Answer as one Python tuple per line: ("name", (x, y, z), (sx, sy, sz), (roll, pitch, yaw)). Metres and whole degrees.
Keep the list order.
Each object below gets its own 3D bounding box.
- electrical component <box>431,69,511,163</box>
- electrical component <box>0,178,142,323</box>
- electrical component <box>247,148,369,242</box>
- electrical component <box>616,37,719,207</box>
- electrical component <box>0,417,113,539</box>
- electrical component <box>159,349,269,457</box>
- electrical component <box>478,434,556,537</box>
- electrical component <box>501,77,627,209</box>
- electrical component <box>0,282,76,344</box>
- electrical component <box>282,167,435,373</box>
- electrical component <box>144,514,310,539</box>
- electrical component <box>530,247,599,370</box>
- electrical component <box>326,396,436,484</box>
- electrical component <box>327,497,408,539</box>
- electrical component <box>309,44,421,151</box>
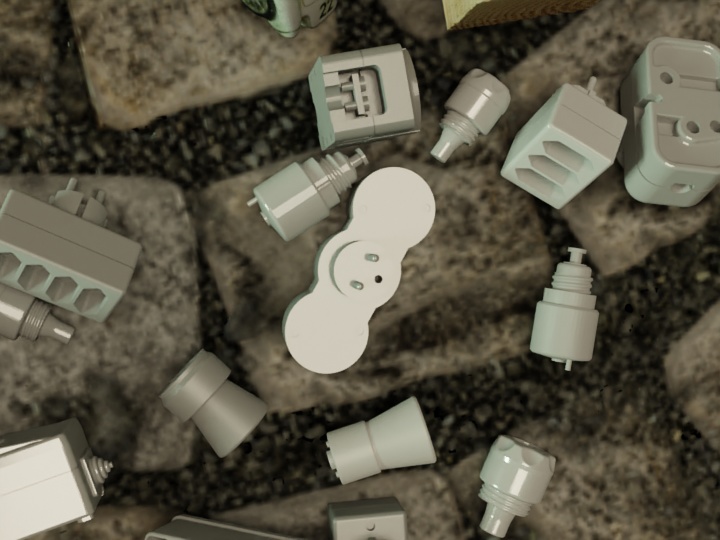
("electrical component", (0.068, -0.096, 0.690), (0.035, 0.035, 0.061), (36, 90, -7))
("electrical component", (-0.177, -0.023, 0.653), (0.083, 0.047, 0.075), (25, 55, -18))
("electrical component", (-0.030, -0.051, 0.676), (0.078, 0.040, 0.040), (-33, 96, -5))
("electrical component", (0.199, -0.091, 0.684), (0.054, 0.059, 0.095), (6, 67, -6))
("electrical component", (-0.199, 0.125, 0.651), (0.096, 0.062, 0.061), (-19, 94, -6))
("electrical component", (-0.092, 0.082, 0.671), (0.055, 0.045, 0.045), (44, 87, -6))
("electrical component", (0.097, 0.141, 0.698), (0.043, 0.043, 0.062), (23, 91, -7))
("electrical component", (0.135, -0.092, 0.687), (0.047, 0.065, 0.076), (30, 59, -7))
("electrical component", (-0.206, 0.028, 0.661), (0.061, 0.035, 0.035), (26, 89, -10))
("electrical component", (0.000, 0.000, 0.665), (0.052, 0.074, 0.138), (29, 88, -7))
("electrical component", (-0.078, 0.215, 0.655), (0.109, 0.056, 0.108), (8, 91, 15))
("electrical component", (0.135, 0.025, 0.700), (0.040, 0.040, 0.078), (9, 91, -7))
("electrical component", (0.011, 0.112, 0.688), (0.065, 0.044, 0.044), (-18, 94, -1))
("electrical component", (0.008, 0.185, 0.671), (0.047, 0.077, 0.065), (-4, 93, -7))
("electrical component", (0.003, -0.104, 0.654), (0.056, 0.089, 0.050), (-11, 94, -7))
